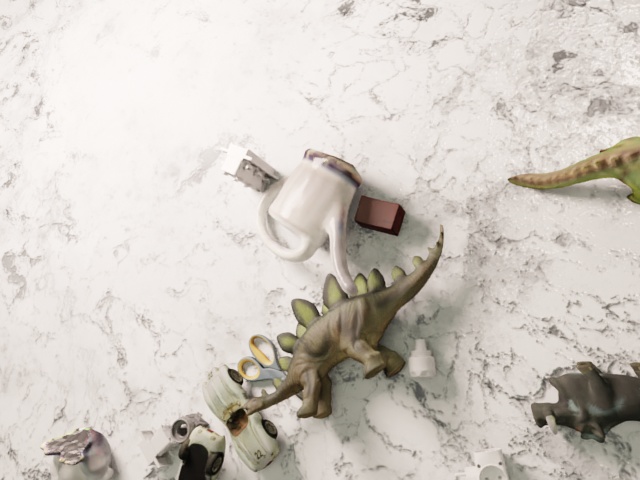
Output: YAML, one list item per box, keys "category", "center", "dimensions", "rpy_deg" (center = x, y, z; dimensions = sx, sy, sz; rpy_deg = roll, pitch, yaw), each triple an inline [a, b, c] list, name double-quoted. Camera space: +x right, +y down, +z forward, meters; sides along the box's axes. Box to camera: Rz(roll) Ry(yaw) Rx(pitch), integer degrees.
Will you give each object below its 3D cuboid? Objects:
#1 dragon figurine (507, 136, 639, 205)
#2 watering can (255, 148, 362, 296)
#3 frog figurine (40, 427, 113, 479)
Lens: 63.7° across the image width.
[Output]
- category: "dragon figurine"
  center: [0.494, -0.125, 0.753]
  dimensions: [0.409, 0.241, 0.123]
  rpy_deg: [-5, 78, 18]
- category: "watering can"
  center: [0.003, -0.049, 0.966]
  dimensions: [0.352, 0.102, 0.225]
  rpy_deg: [32, 88, 45]
- category: "frog figurine"
  center: [-0.470, 0.459, 1.012]
  dimensions: [0.137, 0.124, 0.157]
  rpy_deg: [0, 109, 13]
